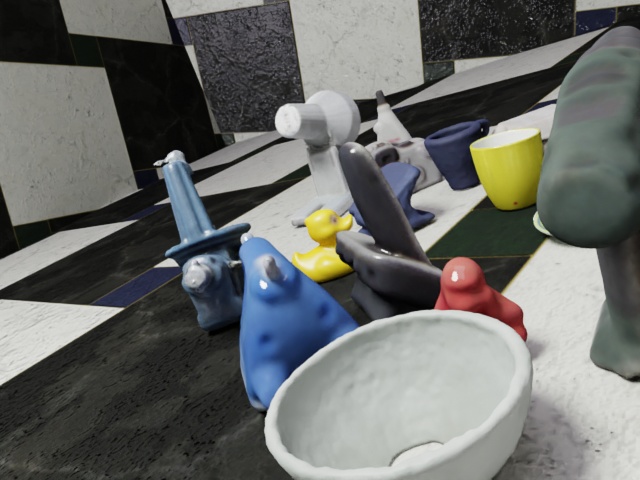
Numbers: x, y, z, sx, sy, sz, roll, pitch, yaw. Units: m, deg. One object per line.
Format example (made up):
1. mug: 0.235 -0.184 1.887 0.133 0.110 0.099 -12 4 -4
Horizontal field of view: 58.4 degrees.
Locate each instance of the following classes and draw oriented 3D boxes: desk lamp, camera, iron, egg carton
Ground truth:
1. desk lamp: 0.003 -0.163 1.067 0.117 0.214 0.204 -10 20 33
2. camera: 0.124 -0.135 1.032 0.143 0.101 0.136 -23 17 -7
3. iron: -0.045 0.054 0.560 0.119 0.141 0.257 -24 17 -10
4. egg carton: 0.352 -0.167 0.915 0.150 0.069 0.107 -20 16 2

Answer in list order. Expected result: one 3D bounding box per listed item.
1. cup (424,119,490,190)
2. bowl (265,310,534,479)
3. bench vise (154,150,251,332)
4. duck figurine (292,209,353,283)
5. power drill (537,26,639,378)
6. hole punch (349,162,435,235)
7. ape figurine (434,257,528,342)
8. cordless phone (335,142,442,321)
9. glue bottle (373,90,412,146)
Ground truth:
1. cup: 0.231 -0.135 0.912 0.118 0.095 0.091 -27 18 -20
2. bowl: 0.055 0.116 0.361 0.167 0.075 0.167 -19 16 6
3. bench vise: -0.145 -0.009 0.743 0.122 0.220 0.207 -26 17 -15
4. duck figurine: 0.007 0.003 0.761 0.104 0.086 0.077 -21 17 0
5. power drill: 0.209 -0.026 0.391 0.075 0.209 0.230 -8 21 36
6. hole punch: 0.096 -0.054 0.826 0.101 0.091 0.108 -26 17 -18
7. ape figurine: 0.116 0.058 0.443 0.077 0.092 0.076 -16 17 16
8. cordless phone: 0.057 -0.018 0.588 0.094 0.185 0.147 -25 17 -12
9. glue bottle: 0.138 -0.206 1.111 0.078 0.173 0.037 -15 18 19
